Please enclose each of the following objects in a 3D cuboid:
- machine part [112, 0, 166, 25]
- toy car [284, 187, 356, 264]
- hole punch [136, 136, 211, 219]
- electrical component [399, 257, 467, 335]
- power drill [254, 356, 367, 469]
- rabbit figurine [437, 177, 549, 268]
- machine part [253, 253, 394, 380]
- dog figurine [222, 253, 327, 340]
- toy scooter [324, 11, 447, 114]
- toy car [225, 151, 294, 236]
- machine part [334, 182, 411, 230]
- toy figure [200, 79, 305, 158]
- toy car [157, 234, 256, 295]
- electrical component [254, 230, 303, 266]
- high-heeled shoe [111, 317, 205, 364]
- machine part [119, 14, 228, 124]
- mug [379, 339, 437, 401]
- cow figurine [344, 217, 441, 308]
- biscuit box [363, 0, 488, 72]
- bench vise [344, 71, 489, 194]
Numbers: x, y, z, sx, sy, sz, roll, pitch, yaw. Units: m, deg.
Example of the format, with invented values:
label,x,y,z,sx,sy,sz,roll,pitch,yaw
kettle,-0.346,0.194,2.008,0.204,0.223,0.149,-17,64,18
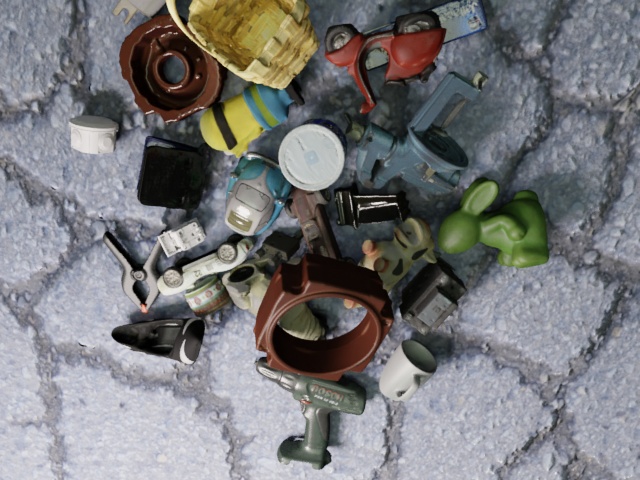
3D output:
label,x,y,z,sx,sy,sz,roll,pitch,yaw
machine part,-0.246,-0.444,0.855,0.079,0.079,0.243,43,104,-8
toy car,-0.002,-0.003,0.942,0.089,0.053,0.202,-21,85,35
hole punch,-0.266,-0.119,0.958,0.116,0.092,0.142,7,107,-29
electrical component,0.196,0.098,0.948,0.058,0.134,0.115,35,104,-7
power drill,-0.033,0.343,1.075,0.232,0.086,0.207,11,99,-1
rabbit figurine,0.286,-0.025,0.911,0.170,0.121,0.159,-3,99,2
machine part,0.005,0.133,0.885,0.201,0.087,0.201,16,120,-16
dog figurine,-0.084,0.134,1.010,0.173,0.121,0.190,9,130,36
toy scooter,0.102,-0.266,0.816,0.184,0.075,0.135,-6,108,10
toy car,-0.121,-0.064,0.925,0.109,0.103,0.161,31,129,-2
machine part,0.089,-0.059,0.945,0.139,0.039,0.084,3,103,29
toy figure,-0.118,-0.216,0.908,0.180,0.082,0.089,-31,117,15
toy car,-0.209,0.045,0.997,0.202,0.073,0.056,-23,100,11
electrical component,-0.073,0.009,0.982,0.063,0.094,0.021,23,142,30
high-heeled shoe,-0.300,0.174,0.984,0.145,0.249,0.086,16,69,-21
machine part,-0.247,-0.289,0.913,0.179,0.056,0.179,2,106,6
mug,0.162,0.262,1.019,0.081,0.110,0.107,25,120,-14
cow figurine,0.128,0.040,0.954,0.127,0.086,0.195,6,131,-42
biscuit box,0.160,-0.331,0.862,0.203,0.063,0.059,-17,105,10
bench vise,0.166,-0.179,0.867,0.223,0.129,0.240,29,124,-12
